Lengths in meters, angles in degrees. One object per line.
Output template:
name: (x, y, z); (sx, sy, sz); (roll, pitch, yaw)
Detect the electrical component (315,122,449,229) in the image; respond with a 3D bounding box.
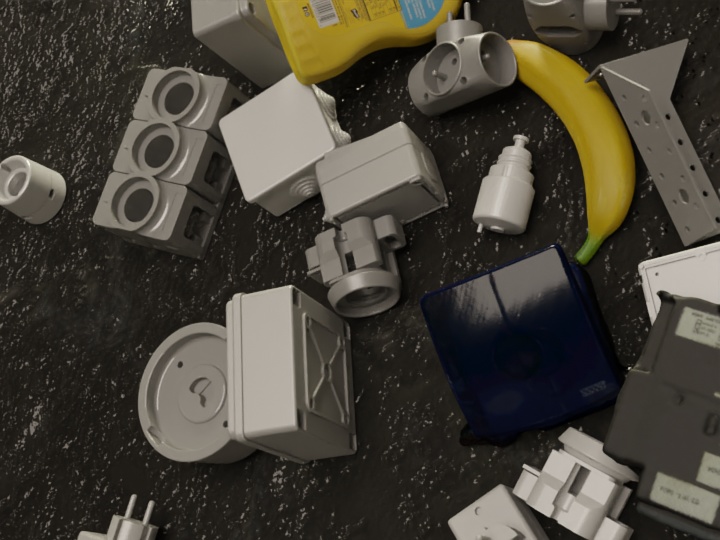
electrical component: (0.010, -0.067, 0.843); (0.096, 0.062, 0.061); (-24, 63, 18)

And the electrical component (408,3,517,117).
electrical component: (0.078, -0.168, 0.837); (0.077, 0.044, 0.079); (-16, 71, 47)

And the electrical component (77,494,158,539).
electrical component: (-0.183, 0.217, 0.850); (0.066, 0.047, 0.076); (10, 77, 30)

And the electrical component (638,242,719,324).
electrical component: (0.239, 0.015, 0.694); (0.096, 0.061, 0.061); (-16, 79, 27)

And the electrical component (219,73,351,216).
electrical component: (-0.059, -0.104, 0.900); (0.100, 0.048, 0.099); (-30, 61, 15)

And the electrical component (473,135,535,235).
electrical component: (0.111, -0.062, 0.802); (0.040, 0.040, 0.078); (10, 77, 30)

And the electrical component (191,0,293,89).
electrical component: (-0.094, -0.230, 0.928); (0.056, 0.109, 0.108); (-17, 66, 24)

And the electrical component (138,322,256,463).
electrical component: (-0.113, 0.101, 0.847); (0.108, 0.060, 0.108); (-10, 69, 27)

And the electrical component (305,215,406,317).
electrical component: (0.000, 0.000, 0.828); (0.078, 0.058, 0.057); (-23, 61, 19)

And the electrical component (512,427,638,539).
electrical component: (0.148, 0.139, 0.703); (0.078, 0.058, 0.057); (27, 89, 32)

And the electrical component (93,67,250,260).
electrical component: (-0.163, -0.095, 0.942); (0.089, 0.062, 0.150); (13, 79, 30)

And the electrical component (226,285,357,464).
electrical component: (-0.049, 0.079, 0.795); (0.056, 0.109, 0.108); (-12, 67, 20)

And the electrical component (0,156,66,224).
electrical component: (-0.317, -0.077, 1.023); (0.055, 0.047, 0.055); (-9, 68, 24)

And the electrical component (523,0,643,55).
electrical component: (0.169, -0.196, 0.799); (0.079, 0.077, 0.043); (7, 76, 29)

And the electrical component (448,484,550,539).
electrical component: (0.095, 0.186, 0.702); (0.047, 0.076, 0.083); (-38, 60, 11)
